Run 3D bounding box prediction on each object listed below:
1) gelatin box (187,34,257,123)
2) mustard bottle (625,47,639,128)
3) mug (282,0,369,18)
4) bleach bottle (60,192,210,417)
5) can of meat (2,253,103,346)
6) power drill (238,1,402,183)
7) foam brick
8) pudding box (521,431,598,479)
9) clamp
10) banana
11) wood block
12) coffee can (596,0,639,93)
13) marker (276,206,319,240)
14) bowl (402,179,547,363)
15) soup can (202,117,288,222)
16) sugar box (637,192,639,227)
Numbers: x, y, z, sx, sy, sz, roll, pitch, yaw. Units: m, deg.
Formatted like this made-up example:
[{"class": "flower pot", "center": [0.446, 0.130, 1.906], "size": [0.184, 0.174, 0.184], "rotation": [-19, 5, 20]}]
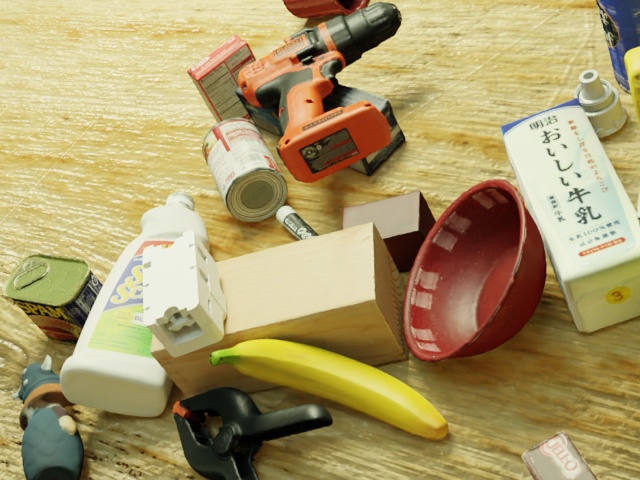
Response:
[{"class": "gelatin box", "center": [-0.101, -0.178, 1.219], "size": [0.073, 0.089, 0.030], "rotation": [-39, 44, -9]}, {"class": "mustard bottle", "center": [0.365, -0.144, 0.912], "size": [0.192, 0.096, 0.058], "rotation": [-13, 45, 19]}, {"class": "mug", "center": [0.010, -0.317, 1.300], "size": [0.082, 0.093, 0.117], "rotation": [0, 19, 36]}, {"class": "bleach bottle", "center": [-0.170, 0.049, 1.047], "size": [0.102, 0.068, 0.250], "rotation": [11, 48, -1]}, {"class": "can of meat", "center": [-0.256, 0.064, 1.080], "size": [0.102, 0.084, 0.057], "rotation": [6, 53, 33]}, {"class": "power drill", "center": [0.013, -0.152, 1.064], "size": [0.184, 0.057, 0.188], "rotation": [-27, 40, 10]}, {"class": "foam brick", "center": [0.064, -0.003, 0.984], "size": [0.078, 0.051, 0.053], "rotation": [-12, 46, 20]}, {"class": "pudding box", "center": [0.182, 0.194, 0.698], "size": [0.039, 0.090, 0.113], "rotation": [-30, 42, 3]}, {"class": "clamp", "center": [-0.069, 0.180, 0.887], "size": [0.172, 0.039, 0.120], "rotation": [7, 68, 48]}, {"class": "banana", "center": [0.009, 0.119, 0.872], "size": [0.198, 0.037, 0.069], "rotation": [15, 24, 4]}, {"class": "wood block", "center": [-0.034, 0.068, 0.944], "size": [0.206, 0.090, 0.091], "rotation": [-15, 45, 17]}, {"class": "coffee can", "center": [0.309, -0.215, 0.980], "size": [0.103, 0.140, 0.103], "rotation": [-16, 44, 16]}, {"class": "marker", "center": [-0.007, 0.001, 1.045], "size": [0.020, 0.020, 0.121], "rotation": [-38, 42, -8]}, {"class": "bowl", "center": [0.135, 0.034, 0.874], "size": [0.162, 0.055, 0.162], "rotation": [-49, 27, 34]}, {"class": "soup can", "center": [-0.079, -0.074, 1.123], "size": [0.068, 0.068, 0.102], "rotation": [-30, 42, 1]}, {"class": "sugar box", "center": [0.263, 0.005, 0.767], "size": [0.048, 0.176, 0.093], "rotation": [-2, 50, 28]}]
